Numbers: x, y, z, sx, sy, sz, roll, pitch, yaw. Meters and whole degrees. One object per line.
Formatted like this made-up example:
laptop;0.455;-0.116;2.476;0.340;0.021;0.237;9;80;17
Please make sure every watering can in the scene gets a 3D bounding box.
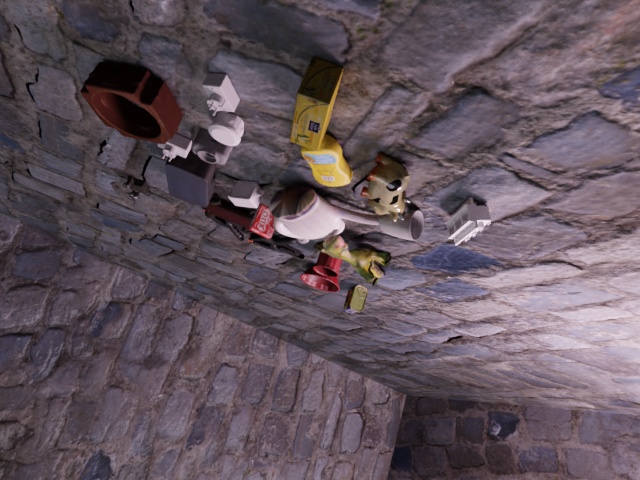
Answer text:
watering can;0.004;-0.074;1.462;0.346;0.106;0.221;-10;-31;29

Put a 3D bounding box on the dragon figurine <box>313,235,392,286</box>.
dragon figurine;0.098;0.052;1.662;0.244;0.123;0.406;25;-7;12
